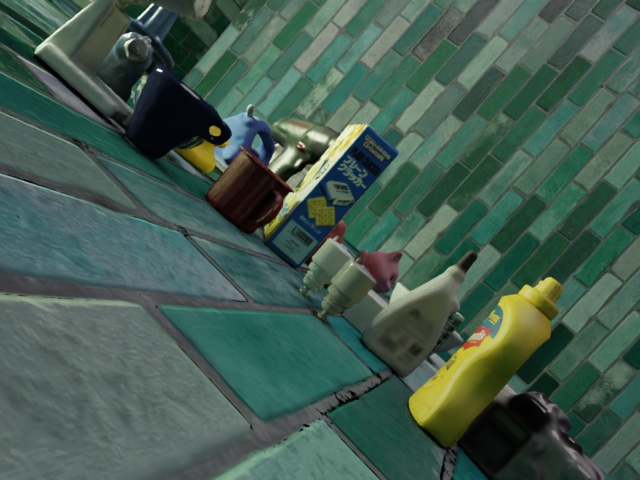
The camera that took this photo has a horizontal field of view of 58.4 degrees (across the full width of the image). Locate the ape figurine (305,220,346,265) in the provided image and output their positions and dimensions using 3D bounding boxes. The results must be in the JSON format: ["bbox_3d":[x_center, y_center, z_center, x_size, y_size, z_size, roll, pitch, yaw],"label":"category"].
[{"bbox_3d":[0.009,0.003,0.952,0.078,0.092,0.076,40,4,-27],"label":"ape figurine"}]

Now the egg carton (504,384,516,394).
[{"bbox_3d":[0.269,0.252,0.922,0.150,0.069,0.108,44,4,33],"label":"egg carton"}]

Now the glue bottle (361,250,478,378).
[{"bbox_3d":[0.132,0.081,0.697,0.078,0.173,0.037,41,4,-8],"label":"glue bottle"}]

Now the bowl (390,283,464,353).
[{"bbox_3d":[0.188,0.161,1.095,0.167,0.074,0.167,41,4,-3],"label":"bowl"}]

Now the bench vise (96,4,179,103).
[{"bbox_3d":[-0.244,-0.296,0.841,0.122,0.219,0.206,38,5,-45],"label":"bench vise"}]

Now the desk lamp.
[{"bbox_3d":[-0.247,-0.282,0.709,0.203,0.213,0.118,42,4,2],"label":"desk lamp"}]

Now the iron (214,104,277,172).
[{"bbox_3d":[-0.147,-0.190,1.207,0.118,0.141,0.259,42,4,16],"label":"iron"}]

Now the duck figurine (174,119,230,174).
[{"bbox_3d":[-0.194,-0.170,0.926,0.105,0.086,0.077,40,4,-23],"label":"duck figurine"}]

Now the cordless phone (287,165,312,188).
[{"bbox_3d":[-0.015,-0.109,1.273,0.147,0.185,0.094,42,4,5],"label":"cordless phone"}]

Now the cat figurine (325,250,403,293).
[{"bbox_3d":[0.076,0.051,0.892,0.067,0.117,0.128,44,4,34],"label":"cat figurine"}]

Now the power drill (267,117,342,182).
[{"bbox_3d":[-0.049,-0.138,1.089,0.076,0.208,0.228,37,5,-47],"label":"power drill"}]

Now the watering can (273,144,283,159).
[{"bbox_3d":[-0.058,-0.165,1.412,0.173,0.194,0.100,40,4,-25],"label":"watering can"}]

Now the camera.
[{"bbox_3d":[0.238,0.230,0.614,0.137,0.100,0.142,38,5,-46],"label":"camera"}]

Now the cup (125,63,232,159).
[{"bbox_3d":[-0.174,-0.137,0.685,0.118,0.095,0.091,40,4,-23],"label":"cup"}]
